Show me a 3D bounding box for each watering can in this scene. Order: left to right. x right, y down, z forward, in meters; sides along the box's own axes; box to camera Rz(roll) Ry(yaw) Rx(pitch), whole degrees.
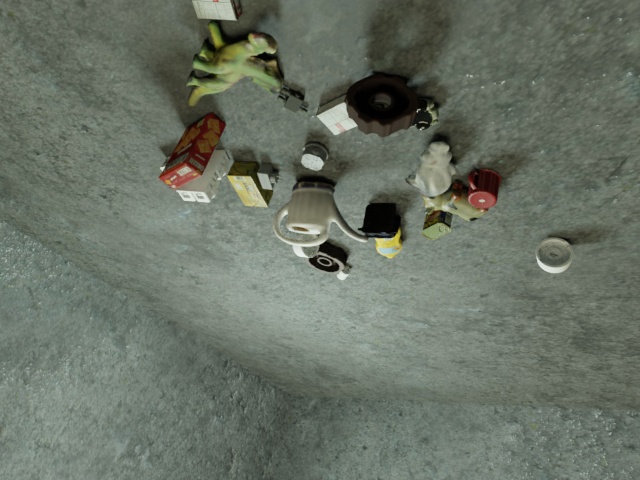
[{"bbox_3d":[0.005,-0.085,1.698,0.347,0.227,0.102,1,162,23],"label":"watering can"}]

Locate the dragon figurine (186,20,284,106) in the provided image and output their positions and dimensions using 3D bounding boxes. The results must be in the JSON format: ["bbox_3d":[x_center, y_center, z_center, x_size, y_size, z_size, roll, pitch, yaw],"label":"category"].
[{"bbox_3d":[-0.221,-0.441,1.389,0.242,0.124,0.404,18,159,-14],"label":"dragon figurine"}]

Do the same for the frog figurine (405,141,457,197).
[{"bbox_3d":[0.330,-0.202,1.449,0.138,0.125,0.156,-4,149,-30],"label":"frog figurine"}]
